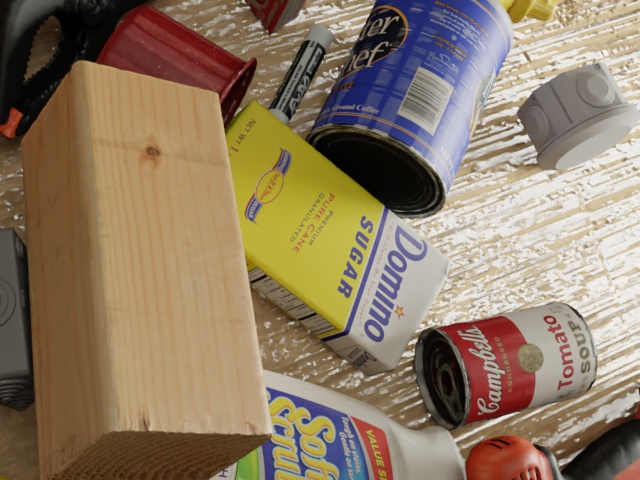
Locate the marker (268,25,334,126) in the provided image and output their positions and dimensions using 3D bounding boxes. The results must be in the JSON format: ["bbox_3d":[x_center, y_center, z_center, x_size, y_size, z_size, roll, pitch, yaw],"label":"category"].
[{"bbox_3d":[-0.022,-0.101,0.752,0.020,0.020,0.121,28,66,-7],"label":"marker"}]

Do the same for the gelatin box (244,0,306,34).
[{"bbox_3d":[-0.036,-0.197,0.742,0.030,0.089,0.073,-36,86,-25],"label":"gelatin box"}]

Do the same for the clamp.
[{"bbox_3d":[-0.151,-0.156,0.694,0.036,0.164,0.210,21,83,32],"label":"clamp"}]

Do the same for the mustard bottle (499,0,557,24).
[{"bbox_3d":[0.091,-0.213,0.805,0.191,0.058,0.096,24,67,-9],"label":"mustard bottle"}]

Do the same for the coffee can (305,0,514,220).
[{"bbox_3d":[0.062,-0.100,0.732,0.102,0.103,0.140,28,66,-7],"label":"coffee can"}]

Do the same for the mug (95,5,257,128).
[{"bbox_3d":[-0.095,-0.104,0.699,0.081,0.093,0.117,31,37,0],"label":"mug"}]

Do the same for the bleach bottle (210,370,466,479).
[{"bbox_3d":[-0.008,0.128,0.656,0.250,0.068,0.102,12,66,-17],"label":"bleach bottle"}]

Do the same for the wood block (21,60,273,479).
[{"bbox_3d":[-0.098,0.020,0.570,0.090,0.090,0.206,9,57,-34],"label":"wood block"}]

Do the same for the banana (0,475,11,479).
[{"bbox_3d":[-0.239,0.159,0.575,0.197,0.037,0.070,-7,36,-14],"label":"banana"}]

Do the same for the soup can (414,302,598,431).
[{"bbox_3d":[0.123,0.082,0.709,0.102,0.069,0.068,-10,75,-21],"label":"soup can"}]

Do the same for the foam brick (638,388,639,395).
[{"bbox_3d":[0.270,0.110,0.740,0.051,0.078,0.053,-21,78,-21],"label":"foam brick"}]

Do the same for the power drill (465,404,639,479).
[{"bbox_3d":[0.185,0.190,0.681,0.187,0.057,0.184,-19,101,-29],"label":"power drill"}]

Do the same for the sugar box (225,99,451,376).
[{"bbox_3d":[-0.004,0.001,0.695,0.176,0.048,0.093,37,65,-11],"label":"sugar box"}]
